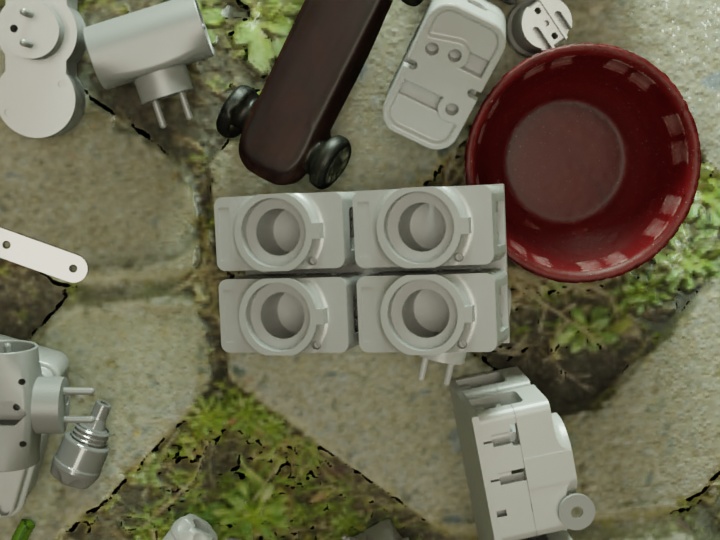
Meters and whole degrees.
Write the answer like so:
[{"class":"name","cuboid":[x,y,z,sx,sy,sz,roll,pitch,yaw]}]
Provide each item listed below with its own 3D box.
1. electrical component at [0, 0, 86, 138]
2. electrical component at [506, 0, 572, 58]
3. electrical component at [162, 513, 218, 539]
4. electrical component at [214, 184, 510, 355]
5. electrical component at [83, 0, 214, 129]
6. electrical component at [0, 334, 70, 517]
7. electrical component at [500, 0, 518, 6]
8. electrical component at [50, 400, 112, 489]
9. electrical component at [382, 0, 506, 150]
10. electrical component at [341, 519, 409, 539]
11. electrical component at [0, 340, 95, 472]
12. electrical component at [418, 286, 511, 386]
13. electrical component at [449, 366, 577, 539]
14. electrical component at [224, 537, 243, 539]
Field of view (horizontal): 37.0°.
[{"class":"electrical component","cuboid":[-0.212,-0.156,0.704,0.052,0.073,0.138,2,98,-4]},{"class":"electrical component","cuboid":[0.123,-0.167,0.737,0.040,0.046,0.040,0,98,-3]},{"class":"electrical component","cuboid":[-0.133,0.209,0.780,0.035,0.035,0.061,37,96,-8]},{"class":"electrical component","cuboid":[0.000,0.000,0.711,0.186,0.060,0.105,-2,93,17]},{"class":"electrical component","cuboid":[-0.136,-0.136,0.726,0.077,0.044,0.079,-18,98,-1]},{"class":"electrical component","cuboid":[-0.256,0.106,0.746,0.078,0.057,0.113,17,97,-6]},{"class":"electrical component","cuboid":[0.100,-0.213,0.726,0.055,0.055,0.047,40,98,-8]},{"class":"electrical component","cuboid":[-0.194,0.122,0.764,0.035,0.035,0.061,24,93,-6]},{"class":"electrical component","cuboid":[0.057,-0.137,0.722,0.054,0.059,0.095,25,119,-6]},{"class":"electrical component","cuboid":[0.020,0.227,0.778,0.061,0.061,0.096,-30,99,1]},{"class":"electrical component","cuboid":[-0.211,0.087,0.693,0.079,0.043,0.077,1,98,-3]},{"class":"electrical component","cuboid":[0.060,0.043,0.764,0.077,0.043,0.079,11,97,-5]},{"class":"electrical component","cuboid":[0.115,0.171,0.754,0.060,0.105,0.186,-12,99,-2]},{"class":"electrical component","cuboid":[-0.084,0.232,0.783,0.081,0.042,0.063,15,93,-6]}]
